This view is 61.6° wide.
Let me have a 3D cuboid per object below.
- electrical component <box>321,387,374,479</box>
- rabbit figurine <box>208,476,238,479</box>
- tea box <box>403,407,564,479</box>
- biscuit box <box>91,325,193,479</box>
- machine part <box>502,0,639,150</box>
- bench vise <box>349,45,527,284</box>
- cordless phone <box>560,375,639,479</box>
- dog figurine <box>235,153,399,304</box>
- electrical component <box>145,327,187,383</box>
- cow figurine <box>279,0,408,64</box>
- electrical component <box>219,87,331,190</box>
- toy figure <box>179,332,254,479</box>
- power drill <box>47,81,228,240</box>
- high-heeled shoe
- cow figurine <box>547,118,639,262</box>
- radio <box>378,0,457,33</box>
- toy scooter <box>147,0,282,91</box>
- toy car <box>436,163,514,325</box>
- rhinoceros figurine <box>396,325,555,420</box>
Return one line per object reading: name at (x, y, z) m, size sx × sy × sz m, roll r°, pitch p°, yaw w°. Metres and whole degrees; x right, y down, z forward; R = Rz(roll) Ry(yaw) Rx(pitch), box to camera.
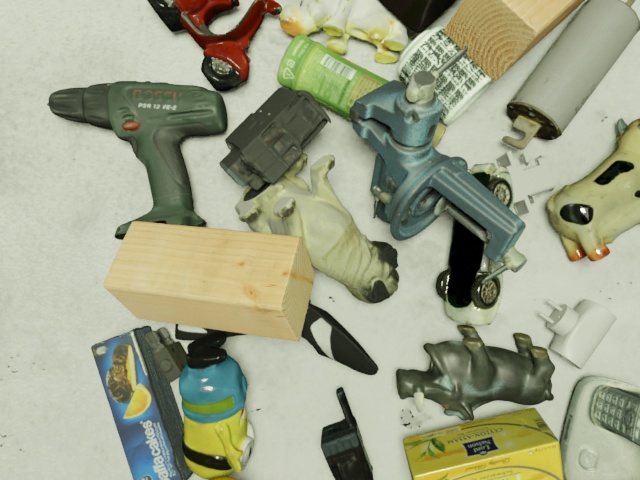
electrical component at (0.028, 0.247, 0.660) m, size 0.048 × 0.075 × 0.119 m, roll -22°, pitch 90°, yaw 0°
rabbit figurine at (-0.112, 0.353, 0.638) m, size 0.163 × 0.122 × 0.173 m, roll -1°, pitch 110°, yaw 26°
tea box at (0.194, 0.274, 0.641) m, size 0.170 × 0.068 × 0.098 m, roll -16°, pitch 109°, yaw 1°
biscuit box at (-0.220, 0.214, 0.678) m, size 0.059 × 0.063 × 0.202 m, roll -20°, pitch 86°, yaw 2°
machine part at (0.316, -0.213, 0.674) m, size 0.079 × 0.079 × 0.243 m, roll 37°, pitch 88°, yaw 4°
bench vise at (0.136, -0.064, 0.591) m, size 0.129 × 0.223 × 0.241 m, roll -27°, pitch 60°, yaw -32°
cordless phone at (0.352, 0.239, 0.593) m, size 0.089 × 0.184 × 0.146 m, roll 15°, pitch 87°, yaw -1°
dog figurine at (-0.003, 0.001, 0.678) m, size 0.121 × 0.172 × 0.190 m, roll -44°, pitch 118°, yaw -14°
electrical component at (-0.185, 0.154, 0.680) m, size 0.021 × 0.063 × 0.094 m, roll -32°, pitch 87°, yaw 0°
cow figurine at (0.035, -0.296, 0.695) m, size 0.167 × 0.068 × 0.098 m, roll 13°, pitch 81°, yaw 0°
electrical component at (-0.063, -0.124, 0.661) m, size 0.134 × 0.115 × 0.058 m, roll -46°, pitch 114°, yaw -3°
toy figure at (-0.130, 0.204, 0.651) m, size 0.089 × 0.082 × 0.180 m, roll -1°, pitch 112°, yaw 19°
power drill at (-0.232, -0.104, 0.696) m, size 0.232 × 0.086 × 0.207 m, roll -6°, pitch 79°, yaw -1°
high-heeled shoe at (-0.061, 0.129, 0.669) m, size 0.249 × 0.086 × 0.145 m, roll 38°, pitch 90°, yaw 10°
cow figurine at (0.372, -0.072, 0.663) m, size 0.195 × 0.085 × 0.127 m, roll -33°, pitch 92°, yaw 1°
radio at (0.151, -0.377, 0.664) m, size 0.131 × 0.073 × 0.229 m, roll 42°, pitch 71°, yaw 5°
toy scooter at (-0.131, -0.296, 0.699) m, size 0.135 × 0.075 × 0.184 m, roll -39°, pitch 89°, yaw 0°
toy car at (0.194, 0.004, 0.665) m, size 0.056 × 0.074 × 0.201 m, roll 11°, pitch 86°, yaw -33°
rhinoceros figurine at (0.189, 0.166, 0.663) m, size 0.190 × 0.073 × 0.112 m, roll 0°, pitch 99°, yaw -1°
